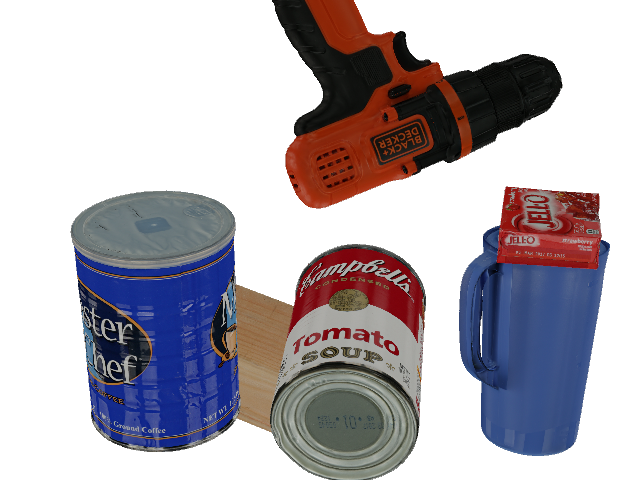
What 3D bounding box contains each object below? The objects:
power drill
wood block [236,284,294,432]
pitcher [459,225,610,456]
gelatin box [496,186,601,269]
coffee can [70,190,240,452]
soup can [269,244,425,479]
[{"bbox_3d":[0.042,-0.132,0.652,0.184,0.187,0.057,-23,8,-10],"label":"power drill"},{"bbox_3d":[-0.098,0.100,1.032,0.206,0.090,0.090,20,46,13],"label":"wood block"},{"bbox_3d":[0.229,0.109,1.170,0.149,0.243,0.145,5,18,12],"label":"pitcher"},{"bbox_3d":[0.172,-0.011,0.803,0.073,0.030,0.089,5,25,12],"label":"gelatin box"},{"bbox_3d":[-0.105,0.051,0.700,0.103,0.140,0.103,0,26,0],"label":"coffee can"},{"bbox_3d":[0.015,0.056,0.510,0.068,0.068,0.102,0,30,7],"label":"soup can"}]
